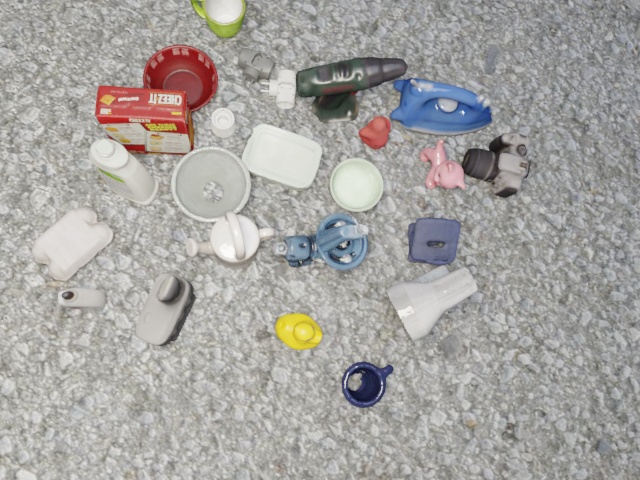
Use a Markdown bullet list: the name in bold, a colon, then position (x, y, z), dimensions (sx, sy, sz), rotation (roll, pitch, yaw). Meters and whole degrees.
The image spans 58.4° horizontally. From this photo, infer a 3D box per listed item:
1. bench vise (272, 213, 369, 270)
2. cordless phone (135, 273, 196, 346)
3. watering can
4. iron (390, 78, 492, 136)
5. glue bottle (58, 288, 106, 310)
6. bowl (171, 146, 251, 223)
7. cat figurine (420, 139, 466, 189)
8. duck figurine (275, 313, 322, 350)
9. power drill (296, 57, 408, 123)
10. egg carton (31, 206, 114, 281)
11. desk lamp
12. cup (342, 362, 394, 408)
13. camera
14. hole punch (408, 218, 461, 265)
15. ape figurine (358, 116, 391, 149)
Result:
- **bench vise**: position (0.016, 0.015, 1.176), dimensions (0.207, 0.219, 0.121), rotation (-24, 84, -11)
- **cordless phone**: position (-0.311, 0.133, 1.124), dimensions (0.094, 0.185, 0.148), rotation (19, 78, -4)
- **watering can**: position (-0.179, 0.002, 1.162), dimensions (0.173, 0.194, 0.101), rotation (-35, 86, -12)
- **iron**: position (0.299, -0.316, 1.316), dimensions (0.258, 0.141, 0.119), rotation (8, 79, -7)
- **glue bottle**: position (-0.471, 0.113, 1.110), dimensions (0.078, 0.173, 0.037), rotation (-4, 80, -9)
- **bowl**: position (-0.233, -0.112, 1.236), dimensions (0.167, 0.074, 0.167), rotation (1, 80, -8)
- **cat figurine**: position (0.283, -0.166, 1.299), dimensions (0.067, 0.117, 0.128), rotation (-11, 82, -10)
- **duck figurine**: position (-0.042, 0.192, 1.205), dimensions (0.104, 0.086, 0.077), rotation (21, 78, -4)
- **power drill**: position (0.057, -0.331, 1.248), dimensions (0.230, 0.208, 0.075), rotation (-8, 81, -10)
- **egg carton**: position (-0.508, 0.006, 1.177), dimensions (0.107, 0.069, 0.150), rotation (44, 77, 1)
- **desk lamp**: position (0.227, 0.120, 1.192), dimensions (0.203, 0.213, 0.118), rotation (-27, 85, -12)
- **cup**: position (0.095, 0.294, 1.202), dimensions (0.118, 0.095, 0.092), rotation (-29, 85, -12)
- **camera**: position (0.409, -0.187, 1.330), dimensions (0.137, 0.100, 0.143), rotation (14, 78, -6)
- **hole punch**: position (0.256, 0.004, 1.279), dimensions (0.109, 0.091, 0.101), rotation (4, 80, -8)
- **ape figurine**: position (0.129, -0.253, 1.305), dimensions (0.078, 0.092, 0.076), rotation (-9, 81, -10)
